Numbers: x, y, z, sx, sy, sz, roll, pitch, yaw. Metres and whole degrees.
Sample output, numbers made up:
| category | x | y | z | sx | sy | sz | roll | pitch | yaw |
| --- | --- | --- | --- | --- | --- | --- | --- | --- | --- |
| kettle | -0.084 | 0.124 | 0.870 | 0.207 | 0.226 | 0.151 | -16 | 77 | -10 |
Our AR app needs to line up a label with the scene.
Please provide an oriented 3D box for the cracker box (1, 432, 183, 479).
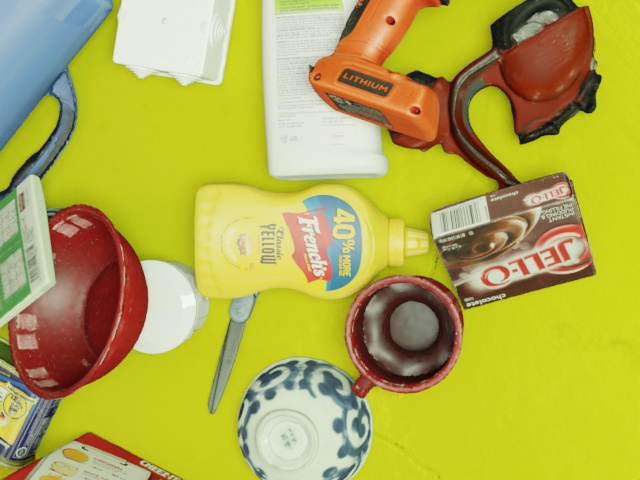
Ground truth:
| category | x | y | z | sx | sy | sz | roll | pitch | yaw |
| --- | --- | --- | --- | --- | --- | --- | --- | --- | --- |
| cracker box | -0.177 | 0.245 | 0.867 | 0.164 | 0.213 | 0.072 | 24 | 100 | 12 |

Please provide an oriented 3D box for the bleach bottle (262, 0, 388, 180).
| category | x | y | z | sx | sy | sz | roll | pitch | yaw |
| --- | --- | --- | --- | --- | --- | --- | --- | --- | --- |
| bleach bottle | 0.003 | -0.177 | 0.882 | 0.102 | 0.068 | 0.251 | -1 | 89 | 6 |

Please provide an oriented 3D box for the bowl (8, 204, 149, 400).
| category | x | y | z | sx | sy | sz | roll | pitch | yaw |
| --- | --- | --- | --- | --- | --- | --- | --- | --- | --- |
| bowl | -0.192 | 0.054 | 0.887 | 0.162 | 0.055 | 0.162 | -13 | 70 | 40 |

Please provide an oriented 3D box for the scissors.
| category | x | y | z | sx | sy | sz | roll | pitch | yaw |
| --- | --- | --- | --- | --- | --- | --- | --- | --- | --- |
| scissors | -0.082 | 0.045 | 0.934 | 0.096 | 0.016 | 0.202 | 33 | 98 | 7 |

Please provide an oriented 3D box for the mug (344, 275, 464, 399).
| category | x | y | z | sx | sy | sz | roll | pitch | yaw |
| --- | --- | --- | --- | --- | --- | --- | --- | --- | --- |
| mug | 0.066 | 0.081 | 0.867 | 0.093 | 0.081 | 0.117 | 36 | 100 | 9 |

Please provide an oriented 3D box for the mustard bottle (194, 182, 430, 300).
| category | x | y | z | sx | sy | sz | roll | pitch | yaw |
| --- | --- | --- | --- | --- | --- | --- | --- | --- | --- |
| mustard bottle | -0.006 | 0.001 | 0.882 | 0.191 | 0.058 | 0.096 | 1 | 96 | 4 |

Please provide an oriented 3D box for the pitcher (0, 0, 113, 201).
| category | x | y | z | sx | sy | sz | roll | pitch | yaw |
| --- | --- | --- | --- | --- | --- | --- | --- | --- | --- |
| pitcher | -0.287 | -0.146 | 0.929 | 0.243 | 0.149 | 0.145 | -46 | 67 | 8 |

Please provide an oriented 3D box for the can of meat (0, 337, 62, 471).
| category | x | y | z | sx | sy | sz | roll | pitch | yaw |
| --- | --- | --- | --- | --- | --- | --- | --- | --- | --- |
| can of meat | -0.290 | 0.145 | 0.970 | 0.102 | 0.057 | 0.084 | 29 | 97 | 11 |

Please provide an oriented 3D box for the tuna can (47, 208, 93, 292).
| category | x | y | z | sx | sy | sz | roll | pitch | yaw |
| --- | --- | --- | --- | --- | --- | --- | --- | --- | --- |
| tuna can | -0.235 | 0.014 | 0.962 | 0.086 | 0.033 | 0.086 | 1 | 93 | 14 |

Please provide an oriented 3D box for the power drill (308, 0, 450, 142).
| category | x | y | z | sx | sy | sz | roll | pitch | yaw |
| --- | --- | --- | --- | --- | --- | --- | --- | --- | --- |
| power drill | 0.087 | -0.172 | 0.801 | 0.185 | 0.057 | 0.187 | 21 | 81 | 28 |

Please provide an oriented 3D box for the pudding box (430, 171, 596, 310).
| category | x | y | z | sx | sy | sz | roll | pitch | yaw |
| --- | --- | --- | --- | --- | --- | --- | --- | --- | --- |
| pudding box | 0.153 | 0.002 | 0.841 | 0.114 | 0.039 | 0.090 | -15 | 131 | 16 |
